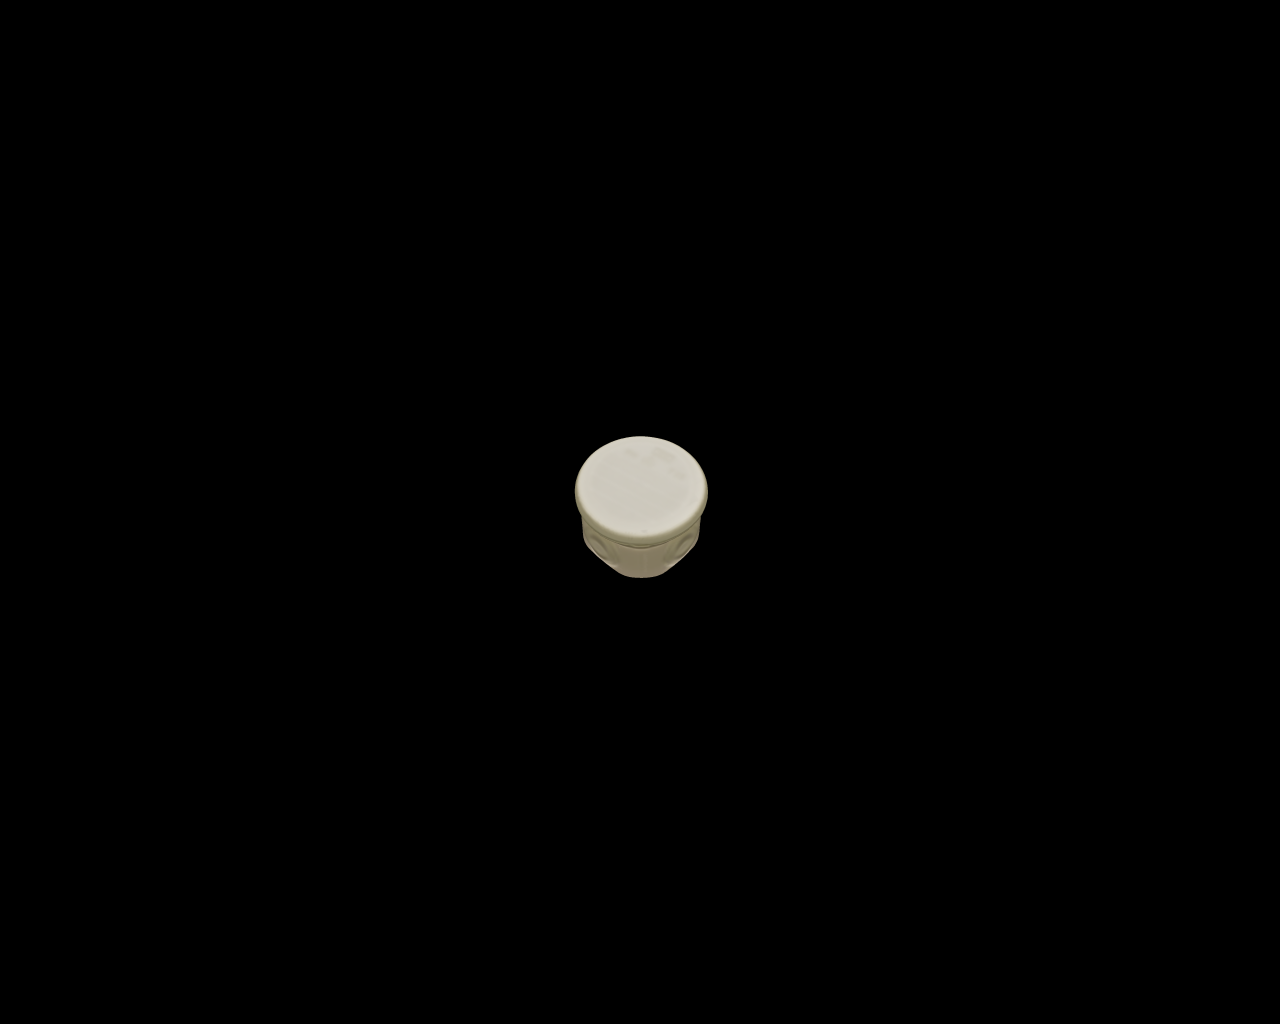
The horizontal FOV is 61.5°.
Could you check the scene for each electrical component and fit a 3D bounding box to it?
[{"bbox_3d":[0.001,-0.003,0.650,0.080,0.080,0.050,0,-36,0],"label":"electrical component"}]
